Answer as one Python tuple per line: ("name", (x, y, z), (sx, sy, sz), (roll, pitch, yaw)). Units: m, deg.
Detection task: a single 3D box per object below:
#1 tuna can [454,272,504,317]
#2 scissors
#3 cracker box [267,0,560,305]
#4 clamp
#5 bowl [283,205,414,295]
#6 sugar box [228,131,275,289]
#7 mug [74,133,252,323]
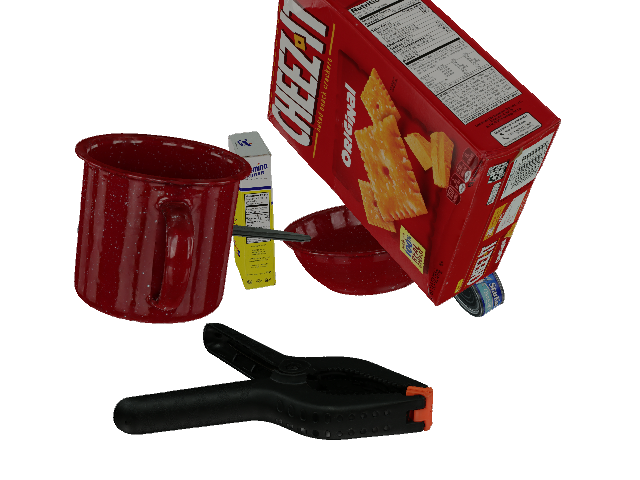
("tuna can", (0.179, 0.048, 1.272), (0.033, 0.086, 0.086), (-32, 8, -14))
("scissors", (-0.117, -0.007, 0.910), (0.202, 0.016, 0.096), (12, 23, 14))
("cracker box", (0.051, -0.084, 0.749), (0.072, 0.214, 0.164), (-29, -27, -26))
("clamp", (-0.023, 0.102, 0.767), (0.210, 0.036, 0.164), (3, 18, 10))
("bowl", (0.047, 0.010, 1.013), (0.162, 0.055, 0.162), (-7, 18, 2))
("sugar box", (-0.086, -0.038, 1.327), (0.048, 0.176, 0.093), (-9, 24, -11))
("mug", (-0.084, -0.003, 0.563), (0.093, 0.081, 0.117), (2, 19, -21))
